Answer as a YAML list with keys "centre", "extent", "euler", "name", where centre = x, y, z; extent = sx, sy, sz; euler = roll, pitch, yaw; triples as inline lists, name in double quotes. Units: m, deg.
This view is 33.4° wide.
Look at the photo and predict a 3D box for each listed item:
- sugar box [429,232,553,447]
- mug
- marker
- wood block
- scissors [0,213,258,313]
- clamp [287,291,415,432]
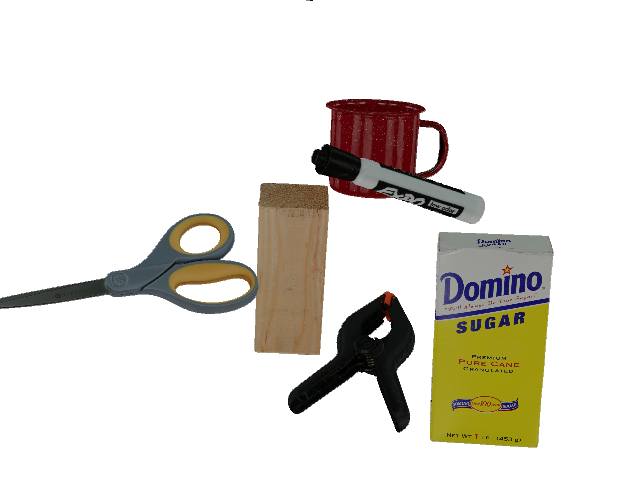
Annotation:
- centre: [0.139, 0.083, 0.885]
  extent: [0.093, 0.176, 0.048]
  euler: [2, 21, 6]
  name: "sugar box"
- centre: [0.062, -0.087, 1.006]
  extent: [0.117, 0.081, 0.093]
  euler: [2, 15, -2]
  name: "mug"
- centre: [0.049, -0.035, 0.660]
  extent: [0.121, 0.020, 0.020]
  euler: [17, -8, -26]
  name: "marker"
- centre: [-0.039, 0.037, 1.401]
  extent: [0.090, 0.206, 0.091]
  euler: [3, 23, -2]
  name: "wood block"
- centre: [-0.148, 0.017, 0.829]
  extent: [0.201, 0.096, 0.016]
  euler: [4, -33, -9]
  name: "scissors"
- centre: [0.056, 0.121, 1.059]
  extent: [0.120, 0.039, 0.171]
  euler: [18, 49, 21]
  name: "clamp"
